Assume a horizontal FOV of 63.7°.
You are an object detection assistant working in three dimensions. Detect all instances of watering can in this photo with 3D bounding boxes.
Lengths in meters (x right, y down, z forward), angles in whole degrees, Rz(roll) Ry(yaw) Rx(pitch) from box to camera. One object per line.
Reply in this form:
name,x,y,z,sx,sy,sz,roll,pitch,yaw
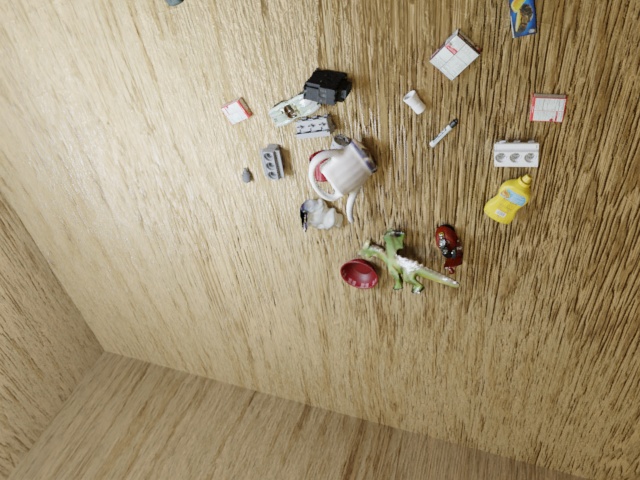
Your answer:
watering can,0.101,-0.206,1.758,0.223,0.106,0.342,-37,137,7

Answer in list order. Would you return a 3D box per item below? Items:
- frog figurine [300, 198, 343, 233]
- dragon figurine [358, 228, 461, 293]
frog figurine,0.006,-0.099,1.971,0.160,0.125,0.134,-10,126,-14
dragon figurine,0.313,0.066,1.917,0.409,0.124,0.239,0,128,46
